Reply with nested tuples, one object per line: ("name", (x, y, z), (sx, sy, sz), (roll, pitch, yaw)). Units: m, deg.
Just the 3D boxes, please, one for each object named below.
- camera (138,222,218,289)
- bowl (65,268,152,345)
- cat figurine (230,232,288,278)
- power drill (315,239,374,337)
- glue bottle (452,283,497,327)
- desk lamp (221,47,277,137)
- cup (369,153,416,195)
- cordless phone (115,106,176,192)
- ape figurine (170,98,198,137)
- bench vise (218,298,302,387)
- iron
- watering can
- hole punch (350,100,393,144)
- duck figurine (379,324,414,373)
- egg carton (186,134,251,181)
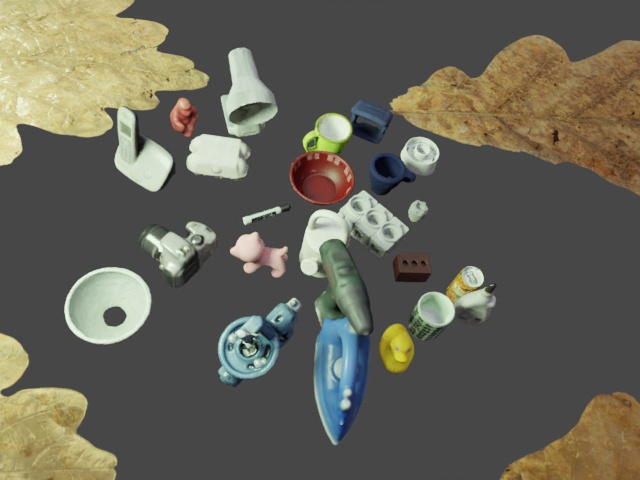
("camera", (-0.317, 0.008, 1.255), (0.136, 0.101, 0.143), (34, 61, 11))
("bowl", (-0.427, 0.145, 1.174), (0.167, 0.075, 0.167), (4, 60, -7))
("cat figurine", (-0.132, 0.025, 1.266), (0.128, 0.118, 0.067), (6, 60, -6))
("power drill", (0.047, 0.123, 1.187), (0.076, 0.208, 0.229), (-11, 63, -15))
("glue bottle", (0.347, 0.135, 1.250), (0.078, 0.173, 0.037), (18, 59, 2))
("desk lamp", (-0.185, -0.350, 1.416), (0.118, 0.213, 0.203), (-11, 63, -15))
("cup", (0.174, -0.153, 1.431), (0.117, 0.095, 0.092), (16, 59, 0))
("cordless phone", (-0.407, -0.211, 1.316), (0.147, 0.185, 0.094), (31, 60, 9))
("ape figurine", (-0.342, -0.318, 1.442), (0.078, 0.092, 0.076), (-38, 72, -26))
("bench vise", (-0.122, 0.174, 1.123), (0.121, 0.220, 0.207), (25, 60, 5))
("iron", (0.052, 0.266, 1.145), (0.118, 0.141, 0.258), (7, 60, -5))
("watering can", (0.014, 0.005, 1.257), (0.101, 0.194, 0.173), (8, 60, -4))
("hole punch", (0.135, -0.331, 1.529), (0.108, 0.091, 0.101), (24, 60, 5))
("duck figurine", (0.170, 0.223, 1.222), (0.077, 0.086, 0.104), (8, 60, -4))
("egg carton", (-0.247, -0.200, 1.403), (0.150, 0.069, 0.107), (6, 60, -6))
